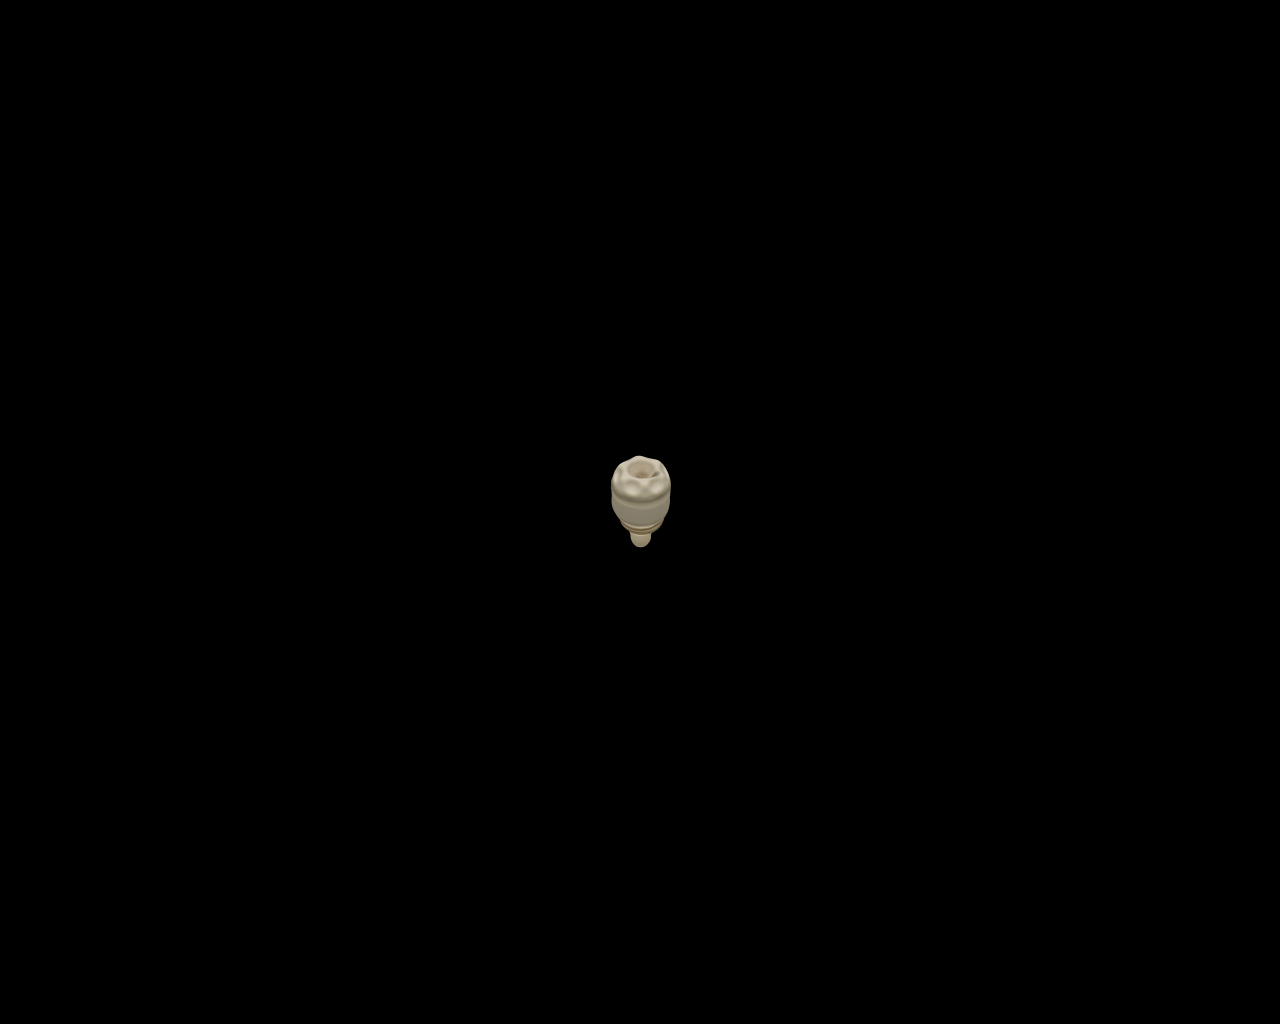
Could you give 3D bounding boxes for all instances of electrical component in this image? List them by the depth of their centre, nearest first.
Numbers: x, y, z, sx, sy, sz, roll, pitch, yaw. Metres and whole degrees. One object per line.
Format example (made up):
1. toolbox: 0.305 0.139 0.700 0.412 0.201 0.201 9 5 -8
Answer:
1. electrical component: 0.001 -0.003 0.650 0.035 0.061 0.035 0 40 0
